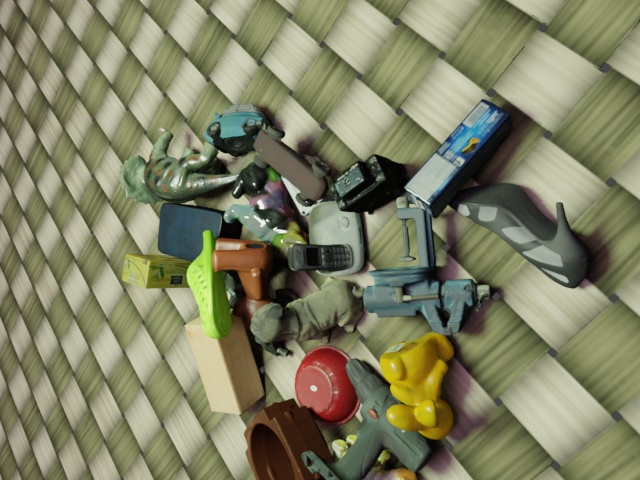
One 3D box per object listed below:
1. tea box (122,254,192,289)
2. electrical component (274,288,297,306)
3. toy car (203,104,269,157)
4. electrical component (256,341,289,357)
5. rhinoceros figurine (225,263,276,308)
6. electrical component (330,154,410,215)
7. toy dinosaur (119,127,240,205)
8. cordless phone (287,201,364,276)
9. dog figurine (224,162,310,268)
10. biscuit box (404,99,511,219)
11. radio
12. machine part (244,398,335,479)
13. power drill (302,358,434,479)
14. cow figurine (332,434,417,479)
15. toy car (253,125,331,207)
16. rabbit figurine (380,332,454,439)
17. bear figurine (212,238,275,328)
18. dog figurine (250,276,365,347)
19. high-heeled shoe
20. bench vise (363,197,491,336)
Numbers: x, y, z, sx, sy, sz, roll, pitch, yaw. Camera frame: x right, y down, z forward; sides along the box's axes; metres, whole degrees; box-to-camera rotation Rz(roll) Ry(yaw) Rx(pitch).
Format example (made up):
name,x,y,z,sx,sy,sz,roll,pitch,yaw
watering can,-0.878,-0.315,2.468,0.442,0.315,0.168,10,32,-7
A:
name,x,y,z,sx,sy,sz,roll,pitch,yaw
tea box,-0.375,0.075,1.298,0.098,0.169,0.068,11,94,38
electrical component,-0.080,0.155,1.157,0.078,0.045,0.102,155,112,-63
toy car,-0.177,-0.258,1.216,0.162,0.109,0.103,-6,66,28
electrical component,-0.108,0.219,1.163,0.094,0.021,0.063,20,142,34
rhinoceros figurine,-0.162,0.088,1.207,0.112,0.073,0.190,45,111,18
electrical component,0.089,-0.099,0.988,0.115,0.134,0.058,-37,66,31
toy dinosaur,-0.341,-0.147,1.277,0.405,0.131,0.192,21,76,44
cordless phone,-0.002,-0.004,1.018,0.089,0.184,0.146,-10,82,40
dog figurine,-0.081,-0.052,1.132,0.219,0.108,0.191,27,101,30
biscuit box,0.229,-0.134,0.887,0.202,0.062,0.059,-48,61,-3
radio,-0.298,-0.015,1.308,0.230,0.073,0.131,11,95,38
machine part,-0.061,0.434,1.064,0.201,0.087,0.201,59,141,26
power drill,0.068,0.344,0.956,0.232,0.207,0.085,41,145,29
cow figurine,0.097,0.438,0.993,0.168,0.068,0.098,16,103,39
toy car,-0.057,-0.151,1.075,0.202,0.053,0.089,42,122,26
rabbit figurine,0.179,0.260,0.909,0.122,0.162,0.173,-20,93,22
bear figurine,-0.150,0.101,1.092,0.132,0.120,0.195,2,109,-6
dog figurine,-0.020,0.135,1.020,0.172,0.190,0.121,-48,62,23
high-heeled shoe,0.314,-0.009,0.876,0.249,0.086,0.145,17,131,54
bench vise,0.177,0.042,0.928,0.224,0.129,0.240,-7,88,33
